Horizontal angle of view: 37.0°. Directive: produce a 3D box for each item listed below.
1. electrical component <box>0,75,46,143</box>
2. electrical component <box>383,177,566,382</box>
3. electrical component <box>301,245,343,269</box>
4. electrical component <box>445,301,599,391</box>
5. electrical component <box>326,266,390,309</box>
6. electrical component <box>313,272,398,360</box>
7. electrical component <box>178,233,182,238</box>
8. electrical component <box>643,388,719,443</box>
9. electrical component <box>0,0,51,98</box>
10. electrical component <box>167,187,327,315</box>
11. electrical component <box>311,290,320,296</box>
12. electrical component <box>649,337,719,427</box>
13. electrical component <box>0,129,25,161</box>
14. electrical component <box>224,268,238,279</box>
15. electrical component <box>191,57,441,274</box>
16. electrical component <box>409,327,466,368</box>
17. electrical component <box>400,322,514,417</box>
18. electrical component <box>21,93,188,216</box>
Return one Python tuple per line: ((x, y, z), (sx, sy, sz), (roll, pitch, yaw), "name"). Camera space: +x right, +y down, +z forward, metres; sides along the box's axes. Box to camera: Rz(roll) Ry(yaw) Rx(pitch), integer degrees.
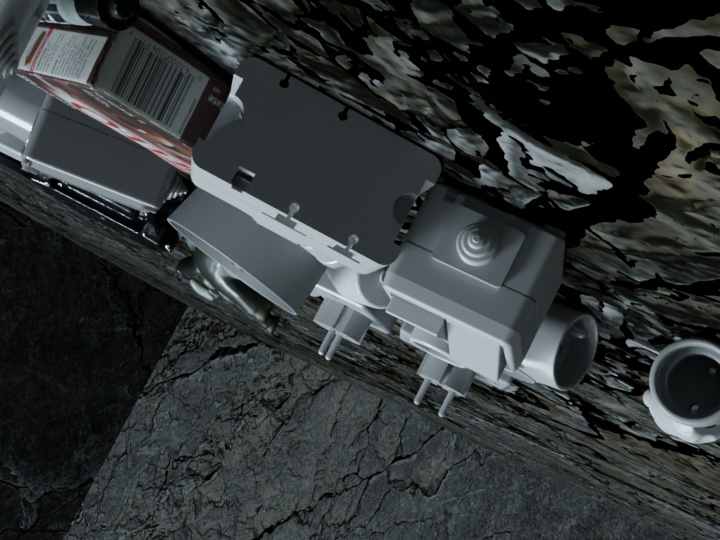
((-0.199, -0.097, 0.706), (0.077, 0.043, 0.079), (27, 173, 1), "electrical component")
((0.050, 0.007, 0.474), (0.062, 0.061, 0.096), (25, 172, 14), "electrical component")
((-0.023, -0.027, 0.603), (0.035, 0.035, 0.061), (19, 167, 45), "electrical component")
((0.095, 0.040, 0.602), (0.077, 0.044, 0.079), (21, 171, 39), "electrical component")
((0.000, 0.000, 0.678), (0.040, 0.040, 0.078), (32, 172, -29), "electrical component")
((-0.008, 0.027, 0.752), (0.047, 0.075, 0.083), (25, 172, 19), "electrical component")
((-0.184, -0.051, 0.956), (0.062, 0.043, 0.043), (24, 172, 34), "electrical component")
((0.177, 0.075, 0.595), (0.035, 0.035, 0.061), (29, 175, -13), "electrical component")
((-0.172, -0.099, 0.399), (0.100, 0.099, 0.048), (28, -175, -9), "electrical component")
((-0.067, -0.016, 0.660), (0.099, 0.064, 0.099), (38, -173, -5), "electrical component")
((-0.050, -0.006, 0.809), (0.065, 0.044, 0.044), (27, 174, -38), "electrical component")
((0.160, 0.055, 0.506), (0.040, 0.040, 0.046), (23, 178, 26), "electrical component")
((-0.258, -0.114, 0.771), (0.066, 0.047, 0.076), (25, 172, 13), "electrical component")
((-0.060, -0.015, 0.739), (0.047, 0.055, 0.055), (18, 168, 32), "electrical component")
((-0.021, -0.040, 0.446), (0.089, 0.050, 0.056), (28, 172, -6), "electrical component")
((0.058, 0.032, 0.668), (0.040, 0.046, 0.040), (27, 172, 4), "electrical component")
((0.064, 0.063, 0.744), (0.083, 0.075, 0.047), (26, 172, 6), "electrical component")
((-0.144, -0.073, 0.636), (0.096, 0.061, 0.062), (21, 174, -18), "electrical component")
